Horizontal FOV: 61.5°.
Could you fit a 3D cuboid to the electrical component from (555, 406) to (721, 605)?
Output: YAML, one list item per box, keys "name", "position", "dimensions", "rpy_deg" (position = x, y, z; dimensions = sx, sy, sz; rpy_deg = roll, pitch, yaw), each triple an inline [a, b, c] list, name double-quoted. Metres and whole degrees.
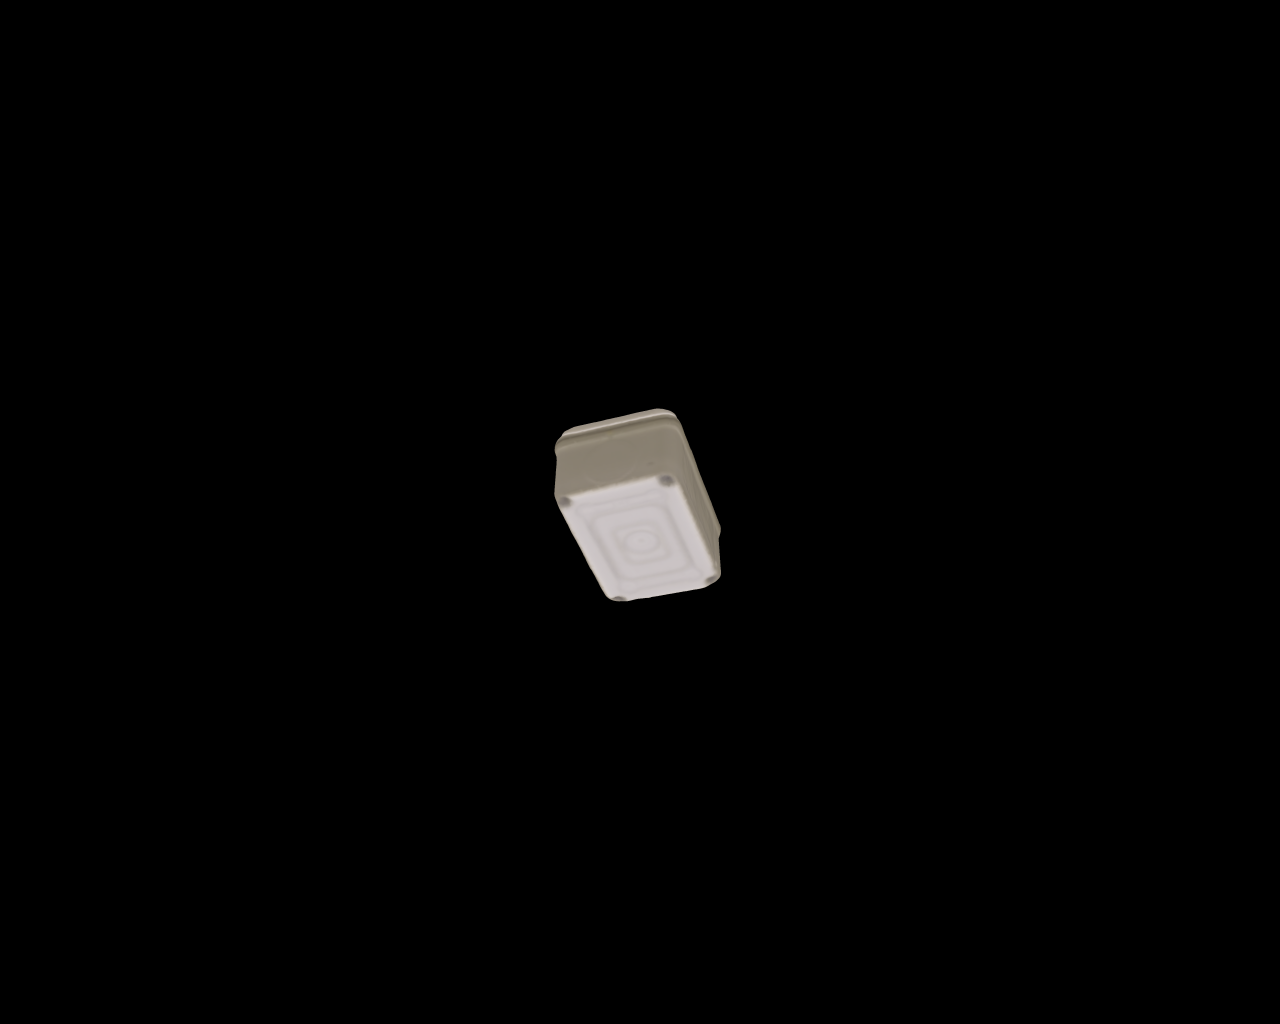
- name: "electrical component"
  position: [0.001, -0.003, 0.650]
  dimensions: [0.078, 0.057, 0.113]
  rpy_deg: [-11, -43, 12]
